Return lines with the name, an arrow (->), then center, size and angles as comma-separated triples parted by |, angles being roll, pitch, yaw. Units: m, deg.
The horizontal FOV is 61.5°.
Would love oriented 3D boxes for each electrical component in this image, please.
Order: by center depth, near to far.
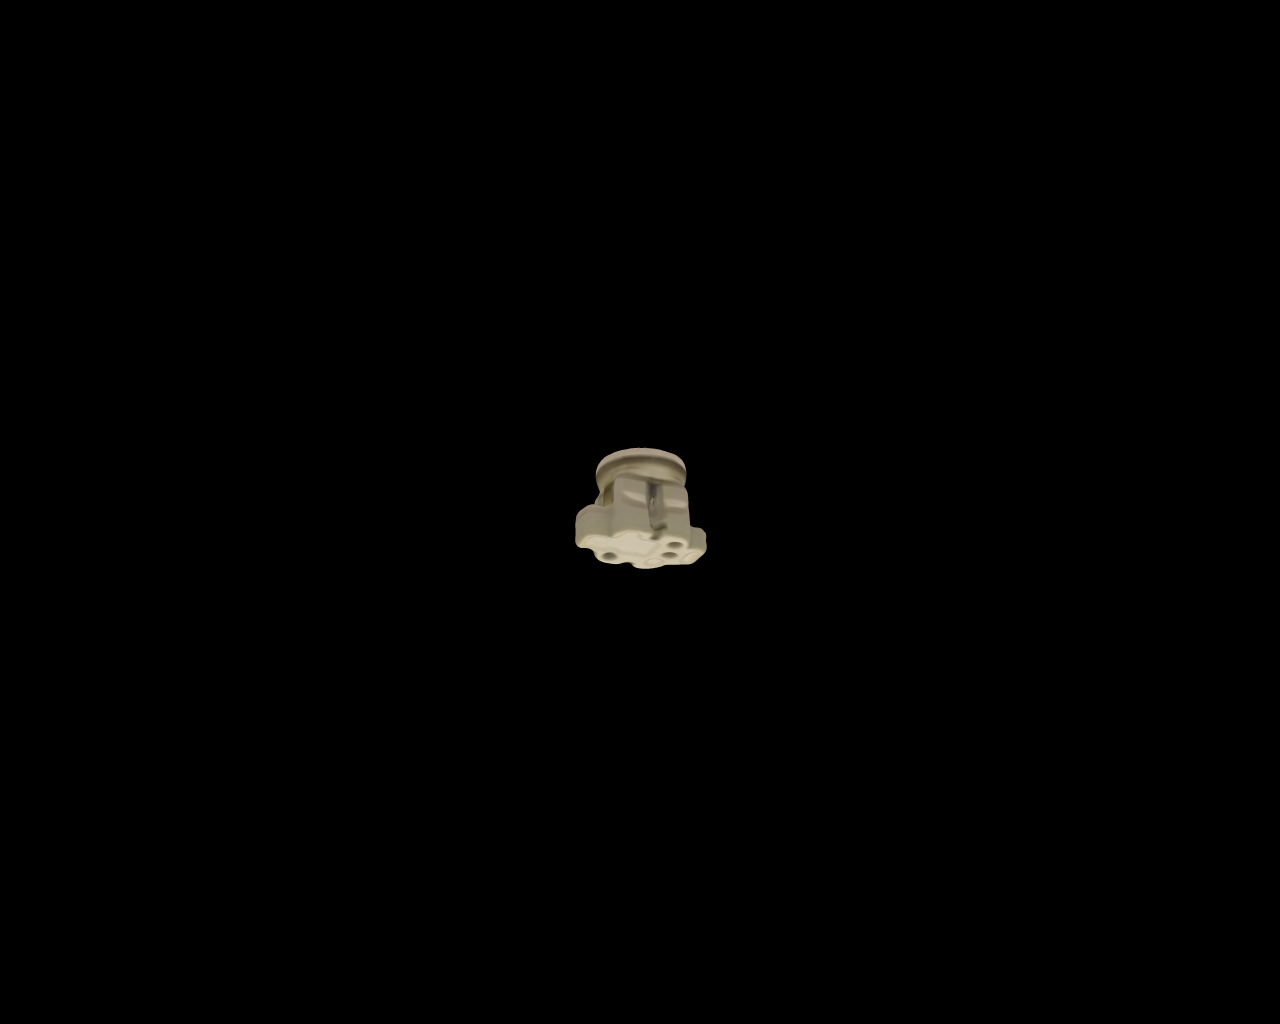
electrical component -> 0.001, -0.003, 0.650 | 0.078, 0.057, 0.058 | 10, -28, -20
